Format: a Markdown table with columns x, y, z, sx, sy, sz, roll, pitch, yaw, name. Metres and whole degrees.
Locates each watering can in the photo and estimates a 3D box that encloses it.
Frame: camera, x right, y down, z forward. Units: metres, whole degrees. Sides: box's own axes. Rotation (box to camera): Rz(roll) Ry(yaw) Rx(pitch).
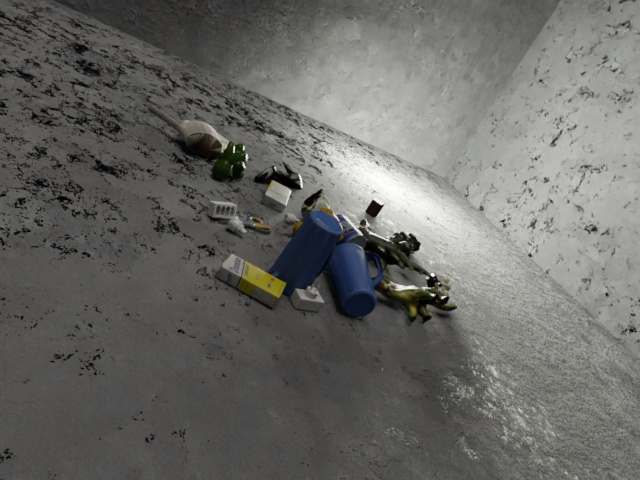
| x | y | z | sx | sy | sz | roll | pitch | yaw | name |
| --- | --- | --- | --- | --- | --- | --- | --- | --- | --- |
| -0.514 | -0.426 | 2.060 | 0.345 | 0.102 | 0.229 | 18 | 24 | -32 | watering can |

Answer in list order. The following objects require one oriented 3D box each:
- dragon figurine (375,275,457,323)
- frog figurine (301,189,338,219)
| x | y | z | sx | sy | sz | roll | pitch | yaw | name |
| --- | --- | --- | --- | --- | --- | --- | --- | --- | --- |
| 0.313 | 0.181 | 1.816 | 0.246 | 0.121 | 0.408 | 35 | 12 | 34 | dragon figurine |
| 0.006 | -0.103 | 2.039 | 0.157 | 0.121 | 0.141 | 50 | 37 | -27 | frog figurine |
